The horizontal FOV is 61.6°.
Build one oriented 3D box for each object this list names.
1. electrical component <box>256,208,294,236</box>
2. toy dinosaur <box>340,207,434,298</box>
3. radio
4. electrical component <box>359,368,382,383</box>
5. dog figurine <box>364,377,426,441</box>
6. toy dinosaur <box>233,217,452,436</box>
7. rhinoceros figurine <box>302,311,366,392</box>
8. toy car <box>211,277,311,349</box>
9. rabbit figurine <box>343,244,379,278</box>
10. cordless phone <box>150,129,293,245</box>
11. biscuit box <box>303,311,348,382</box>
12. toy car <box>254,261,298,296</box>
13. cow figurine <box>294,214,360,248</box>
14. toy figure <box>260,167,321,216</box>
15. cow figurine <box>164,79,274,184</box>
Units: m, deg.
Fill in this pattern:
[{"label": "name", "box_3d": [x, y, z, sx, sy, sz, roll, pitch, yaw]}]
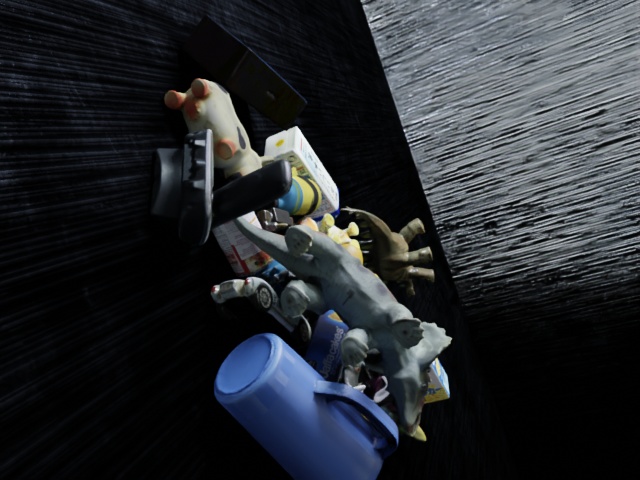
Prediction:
[{"label": "electrical component", "box_3d": [-0.080, -0.023, 0.889, 0.102, 0.078, 0.045, 22, 48, -68]}, {"label": "toy dinosaur", "box_3d": [0.169, 0.035, 1.305, 0.470, 0.199, 0.105, 62, 11, -53]}, {"label": "radio", "box_3d": [-0.124, -0.281, 0.925, 0.131, 0.073, 0.229, 42, 8, 21]}, {"label": "electrical component", "box_3d": [0.063, 0.218, 0.997, 0.134, 0.115, 0.058, -74, 146, -81]}, {"label": "dog figurine", "box_3d": [0.174, 0.339, 1.128, 0.219, 0.191, 0.108, 39, 29, -31]}, {"label": "toy dinosaur", "box_3d": [0.038, 0.080, 0.767, 0.405, 0.131, 0.192, 48, 7, 12]}, {"label": "rhinoceros figurine", "box_3d": [0.020, 0.193, 0.906, 0.073, 0.112, 0.190, 93, -17, -62]}, {"label": "toy car", "box_3d": [-0.080, 0.110, 0.786, 0.201, 0.074, 0.056, 51, 33, -46]}, {"label": "rabbit figurine", "box_3d": [0.034, 0.079, 1.023, 0.162, 0.122, 0.173, -41, 155, -30]}, {"label": "cordless phone", "box_3d": [-0.120, -0.086, 0.689, 0.088, 0.184, 0.146, 38, 39, -50]}, {"label": "biscuit box", "box_3d": [0.025, 0.140, 0.856, 0.062, 0.059, 0.203, 93, 16, -60]}, {"label": "toy car", "box_3d": [-0.057, 0.052, 0.882, 0.103, 0.109, 0.161, 55, 26, 19]}, {"label": "cow figurine", "box_3d": [-0.003, -0.005, 1.084, 0.167, 0.098, 0.068, 16, 61, -44]}, {"label": "toy figure", "box_3d": [-0.059, -0.077, 0.979, 0.089, 0.082, 0.180, 45, 16, 8]}, {"label": "cow figurine", "box_3d": [-0.145, -0.149, 0.829, 0.194, 0.085, 0.127, 64, 22, -9]}]
